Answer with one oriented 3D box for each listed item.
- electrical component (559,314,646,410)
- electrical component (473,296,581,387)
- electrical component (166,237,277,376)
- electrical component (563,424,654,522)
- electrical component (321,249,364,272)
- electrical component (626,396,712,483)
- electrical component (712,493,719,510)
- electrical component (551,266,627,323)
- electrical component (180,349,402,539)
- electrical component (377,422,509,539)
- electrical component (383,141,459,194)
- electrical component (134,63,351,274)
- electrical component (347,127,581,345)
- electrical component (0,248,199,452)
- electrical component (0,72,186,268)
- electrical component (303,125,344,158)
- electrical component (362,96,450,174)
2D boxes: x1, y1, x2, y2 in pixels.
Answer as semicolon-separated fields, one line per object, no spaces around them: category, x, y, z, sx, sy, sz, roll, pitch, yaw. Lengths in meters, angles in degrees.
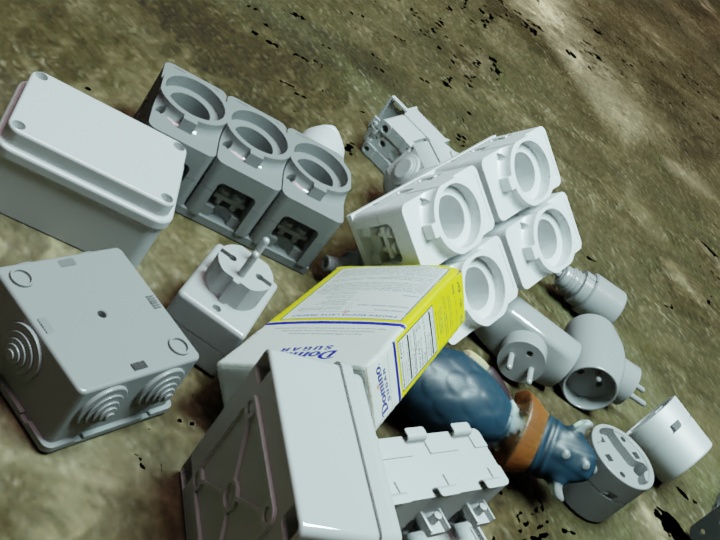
electrical component;0.202;0.084;0.879;0.079;0.043;0.077;34;31;-9
electrical component;0.127;0.061;0.830;0.077;0.043;0.079;37;30;-6
electrical component;-0.078;0.011;0.647;0.047;0.076;0.065;36;31;-5
electrical component;0.172;0.145;0.764;0.055;0.047;0.055;27;33;-19
electrical component;0.000;0.000;0.784;0.061;0.035;0.035;11;41;-34
electrical component;0.243;0.135;0.848;0.047;0.055;0.055;51;33;11
electrical component;0.365;0.184;0.903;0.089;0.061;0.150;45;31;10
electrical component;0.203;0.020;0.965;0.078;0.040;0.040;34;31;-9
electrical component;-0.039;0.114;0.525;0.056;0.108;0.108;16;38;-29
electrical component;0.023;0.127;0.617;0.121;0.063;0.078;3;47;-45
electrical component;0.060;-0.062;0.886;0.080;0.080;0.051;19;32;-30
electrical component;-0.086;-0.075;0.764;0.150;0.061;0.089;27;33;-20
electrical component;0.088;-0.028;0.800;0.186;0.060;0.105;-32;106;-43
electrical component;-0.146;0.038;0.568;0.099;0.048;0.100;50;33;18
electrical component;-0.170;-0.062;0.663;0.113;0.057;0.078;27;33;-20
electrical component;-0.032;-0.097;0.870;0.040;0.040;0.078;34;31;-8
electrical component;0.039;-0.112;0.964;0.081;0.042;0.064;47;35;13
